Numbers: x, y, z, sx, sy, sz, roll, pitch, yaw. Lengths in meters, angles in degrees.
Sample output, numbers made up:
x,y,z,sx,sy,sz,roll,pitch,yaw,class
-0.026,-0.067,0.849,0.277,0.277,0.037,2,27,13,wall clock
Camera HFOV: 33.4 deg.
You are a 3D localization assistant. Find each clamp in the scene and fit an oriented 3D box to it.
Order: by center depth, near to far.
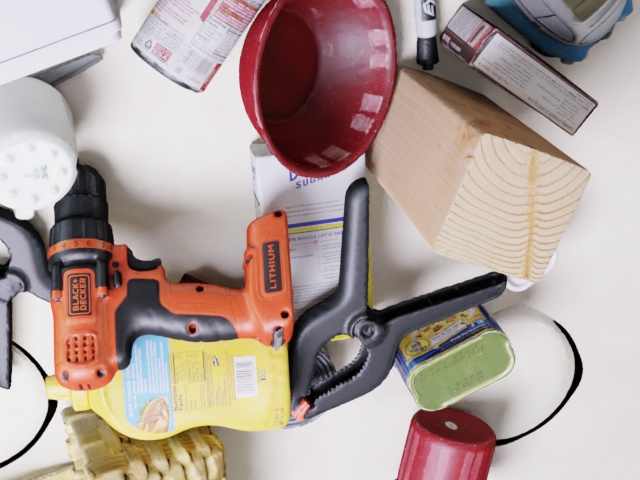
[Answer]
x,y,z,sx,sy,sz,roll,pitch,yaw,class
-0.257,0.042,0.872,0.120,0.039,0.171,-38,110,-1,clamp
0.048,0.069,0.897,0.164,0.036,0.210,26,105,-16,clamp

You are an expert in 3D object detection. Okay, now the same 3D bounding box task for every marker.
x,y,z,sx,sy,sz,roll,pitch,yaw,class
0.084,-0.196,0.856,0.020,0.020,0.121,-10,114,-9,marker

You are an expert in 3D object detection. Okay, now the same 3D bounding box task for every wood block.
x,y,z,sx,sy,sz,roll,pitch,yaw,class
0.110,-0.058,0.817,0.090,0.206,0.091,17,107,-19,wood block

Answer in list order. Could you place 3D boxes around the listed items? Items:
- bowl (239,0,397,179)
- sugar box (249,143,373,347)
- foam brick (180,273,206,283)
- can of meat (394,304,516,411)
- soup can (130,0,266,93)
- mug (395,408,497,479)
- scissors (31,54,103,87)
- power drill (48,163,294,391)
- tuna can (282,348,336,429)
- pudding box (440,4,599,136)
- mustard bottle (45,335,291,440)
x,y,z,sx,sy,sz,roll,pitch,yaw,class
-0.011,-0.131,0.821,0.161,0.055,0.162,-19,116,-45,bowl
-0.006,0.001,0.907,0.093,0.048,0.176,-7,110,-10,sugar box
-0.093,0.074,0.914,0.078,0.053,0.051,26,105,-20,foam brick
0.114,0.097,0.951,0.102,0.084,0.057,-28,116,0,can of meat
-0.088,-0.170,0.803,0.068,0.068,0.102,31,103,-22,soup can
0.126,0.208,1.006,0.117,0.093,0.081,-4,112,-44,mug
-0.273,-0.112,0.813,0.202,0.016,0.096,-37,121,5,scissors
-0.117,0.021,0.830,0.187,0.057,0.184,-4,70,-4,power drill
-0.029,0.125,0.959,0.086,0.034,0.086,-4,113,-10,tuna can
0.159,-0.137,0.859,0.113,0.090,0.039,28,105,-21,pudding box
-0.122,0.111,0.858,0.191,0.058,0.096,-4,95,-9,mustard bottle
